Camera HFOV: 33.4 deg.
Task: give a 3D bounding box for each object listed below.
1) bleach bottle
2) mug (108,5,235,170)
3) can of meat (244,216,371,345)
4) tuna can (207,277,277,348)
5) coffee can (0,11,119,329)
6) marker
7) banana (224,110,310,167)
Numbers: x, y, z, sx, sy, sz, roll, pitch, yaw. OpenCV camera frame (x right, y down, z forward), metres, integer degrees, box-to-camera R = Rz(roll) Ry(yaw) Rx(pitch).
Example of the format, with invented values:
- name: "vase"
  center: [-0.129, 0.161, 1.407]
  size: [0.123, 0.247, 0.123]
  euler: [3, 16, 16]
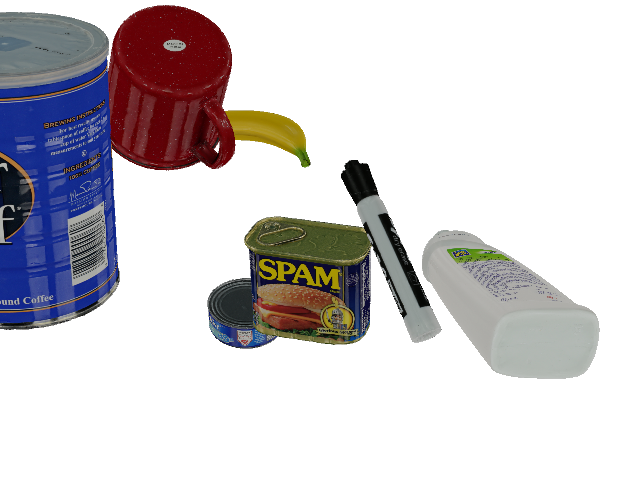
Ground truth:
- name: "bleach bottle"
  center: [0.164, 0.046, 1.018]
  size: [0.102, 0.068, 0.251]
  euler: [2, 20, -13]
- name: "mug"
  center: [-0.100, -0.101, 0.746]
  size: [0.093, 0.117, 0.082]
  euler: [-31, -17, -29]
- name: "can of meat"
  center: [-0.008, 0.034, 0.870]
  size: [0.102, 0.084, 0.057]
  euler: [8, 30, 16]
- name: "tuna can"
  center: [-0.083, 0.081, 1.188]
  size: [0.086, 0.034, 0.086]
  euler: [1, 36, -1]
- name: "coffee can"
  center: [-0.161, -0.039, 0.566]
  size: [0.103, 0.140, 0.103]
  euler: [2, 28, -1]
- name: "marker"
  center: [0.041, 0.004, 0.648]
  size: [0.020, 0.121, 0.020]
  euler: [-20, -20, -8]
- name: "banana"
  center: [-0.099, -0.131, 1.296]
  size: [0.198, 0.037, 0.069]
  euler: [7, 40, 15]
